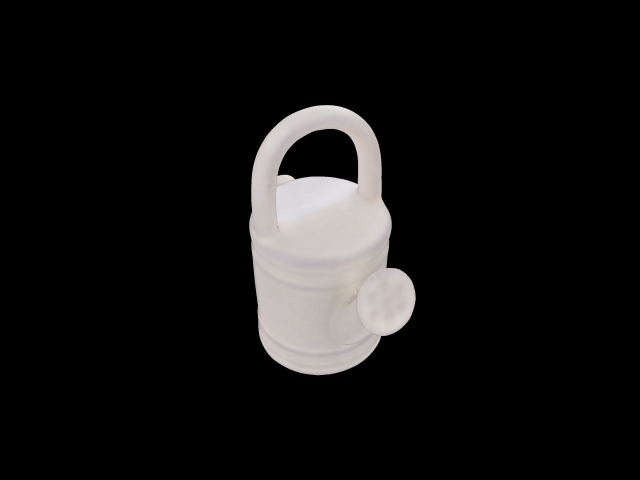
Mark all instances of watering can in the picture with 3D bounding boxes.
[{"bbox_3d":[0.006,0.001,0.401,0.172,0.194,0.101,30,49,31],"label":"watering can"}]
